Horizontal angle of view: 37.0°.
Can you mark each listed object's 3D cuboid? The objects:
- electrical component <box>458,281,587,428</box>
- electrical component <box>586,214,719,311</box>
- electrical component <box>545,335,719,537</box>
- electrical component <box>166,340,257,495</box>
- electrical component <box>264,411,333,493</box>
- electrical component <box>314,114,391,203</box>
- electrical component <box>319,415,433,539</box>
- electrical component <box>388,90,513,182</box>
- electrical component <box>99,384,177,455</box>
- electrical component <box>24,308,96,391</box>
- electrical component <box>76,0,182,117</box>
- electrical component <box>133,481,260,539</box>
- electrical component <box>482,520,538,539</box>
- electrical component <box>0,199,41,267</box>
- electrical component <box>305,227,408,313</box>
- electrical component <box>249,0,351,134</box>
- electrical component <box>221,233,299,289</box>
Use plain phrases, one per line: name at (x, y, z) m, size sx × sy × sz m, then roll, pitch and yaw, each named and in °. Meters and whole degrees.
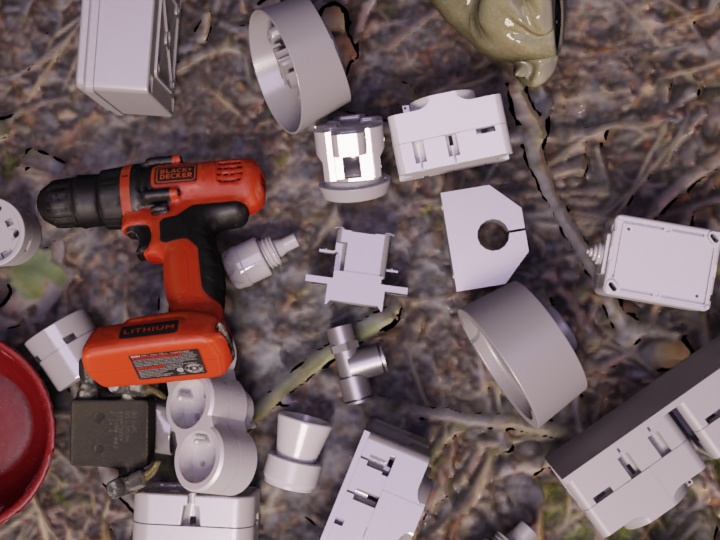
electrical component at (0.129, 0.059, 0.819) m, size 0.060 × 0.108 × 0.108 m, roll -33°, pitch 87°, yaw -4°
electrical component at (0.223, -0.006, 0.837) m, size 0.096 × 0.061 × 0.061 m, roll 10°, pitch 89°, yaw 4°
electrical component at (0.239, 0.120, 0.810) m, size 0.186 × 0.105 × 0.060 m, roll -36°, pitch 87°, yaw 1°
electrical component at (-0.109, 0.110, 0.846) m, size 0.052 × 0.074 × 0.138 m, roll -30°, pitch 60°, yaw 28°
electrical component at (-0.050, 0.144, 0.854) m, size 0.045 × 0.045 × 0.055 m, roll 14°, pitch 89°, yaw 3°
electrical component at (-0.006, -0.087, 0.848) m, size 0.058 × 0.078 × 0.057 m, roll -5°, pitch 109°, yaw 2°
electrical component at (-0.001, 0.213, 0.819) m, size 0.060 × 0.105 × 0.186 m, roll 22°, pitch 89°, yaw 3°
electrical component at (0.070, -0.108, 0.853) m, size 0.089 × 0.050 × 0.055 m, roll -11°, pitch 88°, yaw 2°
electrical component at (-0.182, 0.103, 0.863) m, size 0.077 × 0.043 × 0.079 m, roll 8°, pitch 89°, yaw 3°
electrical component at (-0.232, 0.065, 0.862) m, size 0.055 × 0.055 × 0.047 m, roll -32°, pitch 91°, yaw 1°
electrical component at (-0.177, -0.182, 0.840) m, size 0.056 × 0.108 × 0.108 m, roll 4°, pitch 88°, yaw 0°
electrical component at (-0.129, 0.203, 0.851) m, size 0.095 × 0.054 × 0.059 m, roll 2°, pitch 88°, yaw 3°
electrical component at (0.113, 0.225, 0.844) m, size 0.048 × 0.048 × 0.062 m, roll 43°, pitch 84°, yaw 3°
electrical component at (-0.290, -0.029, 0.871) m, size 0.055 × 0.047 × 0.055 m, roll 0°, pitch 88°, yaw 3°
electrical component at (0.000, 0.000, 0.858) m, size 0.081 × 0.042 × 0.063 m, roll 8°, pitch 87°, yaw 3°
electrical component at (-0.049, -0.162, 0.840) m, size 0.064 × 0.099 × 0.099 m, roll -25°, pitch 87°, yaw -4°
electrical component at (-0.078, -0.011, 0.866) m, size 0.061 × 0.035 × 0.035 m, roll -26°, pitch 87°, yaw 0°
